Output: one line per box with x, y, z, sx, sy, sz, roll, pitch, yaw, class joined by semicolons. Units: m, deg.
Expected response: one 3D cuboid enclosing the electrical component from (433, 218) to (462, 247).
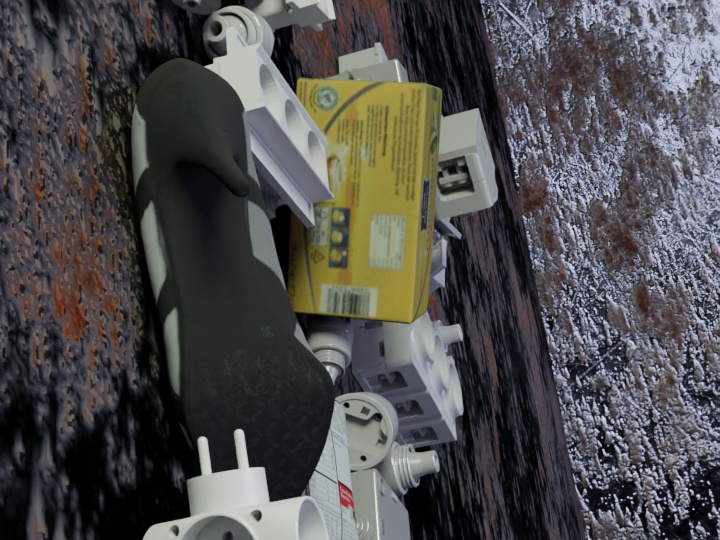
0.052;-0.043;1.111;0.121;0.079;0.063;29;77;-72;electrical component

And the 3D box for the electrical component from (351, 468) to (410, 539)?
0.004;0.193;0.740;0.099;0.048;0.099;60;21;-52;electrical component

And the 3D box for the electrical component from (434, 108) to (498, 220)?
0.033;-0.072;0.888;0.089;0.150;0.061;-75;148;-62;electrical component

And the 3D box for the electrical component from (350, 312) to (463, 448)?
0.045;0.087;0.977;0.150;0.062;0.089;61;21;-49;electrical component

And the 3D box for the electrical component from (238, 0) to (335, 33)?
-0.058;-0.213;0.836;0.081;0.064;0.042;14;65;-75;electrical component

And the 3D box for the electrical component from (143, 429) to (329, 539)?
-0.060;0.114;0.497;0.044;0.077;0.079;33;45;-70;electrical component

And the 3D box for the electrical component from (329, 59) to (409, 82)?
-0.001;-0.160;0.977;0.076;0.083;0.047;22;56;-74;electrical component

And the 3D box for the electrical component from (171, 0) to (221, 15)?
-0.106;-0.196;0.673;0.043;0.043;0.081;56;25;-57;electrical component

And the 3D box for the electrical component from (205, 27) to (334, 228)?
-0.067;-0.083;0.680;0.121;0.063;0.078;51;29;-61;electrical component

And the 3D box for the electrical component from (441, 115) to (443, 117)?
0.041;-0.126;1.041;0.051;0.080;0.080;17;57;-44;electrical component

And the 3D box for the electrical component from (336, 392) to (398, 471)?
0.000;0.116;0.790;0.047;0.055;0.055;7;71;-79;electrical component

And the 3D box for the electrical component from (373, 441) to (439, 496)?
0.031;0.157;0.856;0.043;0.062;0.043;-13;90;-77;electrical component

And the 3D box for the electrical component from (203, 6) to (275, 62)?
-0.085;-0.155;0.719;0.062;0.043;0.043;-4;81;-75;electrical component

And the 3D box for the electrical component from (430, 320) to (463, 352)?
0.074;0.071;1.111;0.048;0.062;0.048;-13;90;-77;electrical component

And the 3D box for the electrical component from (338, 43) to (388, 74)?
0.013;-0.172;1.120;0.099;0.048;0.099;59;22;-52;electrical component

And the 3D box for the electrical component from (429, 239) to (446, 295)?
0.044;-0.001;1.035;0.064;0.081;0.042;37;31;-23;electrical component

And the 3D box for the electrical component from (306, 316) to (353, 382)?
-0.023;0.064;0.783;0.035;0.035;0.061;63;22;-45;electrical component
